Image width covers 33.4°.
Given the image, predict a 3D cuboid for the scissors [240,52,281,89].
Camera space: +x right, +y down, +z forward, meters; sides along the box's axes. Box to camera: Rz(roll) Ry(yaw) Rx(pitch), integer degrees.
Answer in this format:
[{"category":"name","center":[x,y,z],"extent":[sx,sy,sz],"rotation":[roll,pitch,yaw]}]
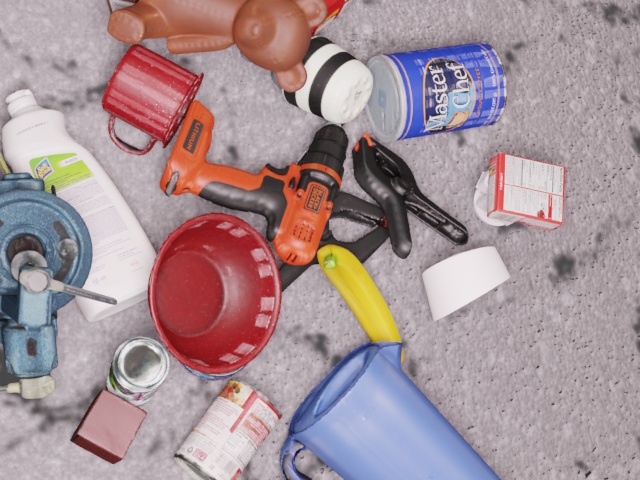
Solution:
[{"category":"scissors","center":[0.000,-0.244,1.276],"extent":[0.201,0.016,0.096],"rotation":[-25,83,-22]}]

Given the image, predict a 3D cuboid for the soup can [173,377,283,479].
[{"category":"soup can","center":[-0.095,0.203,1.102],"extent":[0.068,0.069,0.102],"rotation":[40,68,-6]}]

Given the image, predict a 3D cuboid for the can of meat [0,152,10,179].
[{"category":"can of meat","center":[-0.352,-0.042,1.084],"extent":[0.083,0.057,0.102],"rotation":[-25,85,-20]}]

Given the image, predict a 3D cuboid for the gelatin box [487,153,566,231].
[{"category":"gelatin box","center":[0.240,-0.056,1.239],"extent":[0.089,0.030,0.073],"rotation":[11,72,-16]}]

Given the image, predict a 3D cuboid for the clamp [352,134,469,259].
[{"category":"clamp","center":[0.085,-0.047,1.216],"extent":[0.171,0.039,0.120],"rotation":[48,33,16]}]

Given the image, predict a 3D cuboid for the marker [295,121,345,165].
[{"category":"marker","center":[0.001,-0.114,1.242],"extent":[0.020,0.020,0.121],"rotation":[39,68,-6]}]

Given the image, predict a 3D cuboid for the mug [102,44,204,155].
[{"category":"mug","center":[-0.188,-0.149,1.158],"extent":[0.081,0.093,0.117],"rotation":[28,105,-5]}]

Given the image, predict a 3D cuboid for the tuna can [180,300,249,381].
[{"category":"tuna can","center":[-0.111,0.106,1.140],"extent":[0.086,0.034,0.086],"rotation":[4,75,-17]}]

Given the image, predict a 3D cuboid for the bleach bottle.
[{"category":"bleach bottle","center":[-0.254,-0.046,1.116],"extent":[0.102,0.068,0.251],"rotation":[-25,83,-26]}]

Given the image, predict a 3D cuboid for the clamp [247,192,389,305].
[{"category":"clamp","center":[-0.008,0.001,1.196],"extent":[0.209,0.036,0.164],"rotation":[1,67,-20]}]

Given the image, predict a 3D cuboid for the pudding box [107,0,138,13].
[{"category":"pudding box","center":[-0.208,-0.305,1.168],"extent":[0.039,0.113,0.090],"rotation":[12,73,-3]}]

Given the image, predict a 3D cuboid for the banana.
[{"category":"banana","center":[0.041,0.062,1.165],"extent":[0.197,0.037,0.069],"rotation":[53,25,-41]}]

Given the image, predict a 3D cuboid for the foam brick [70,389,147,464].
[{"category":"foam brick","center":[-0.211,0.186,1.062],"extent":[0.051,0.078,0.053],"rotation":[31,68,-8]}]

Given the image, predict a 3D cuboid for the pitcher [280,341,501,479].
[{"category":"pitcher","center":[0.085,0.241,1.130],"extent":[0.243,0.149,0.144],"rotation":[45,43,-7]}]

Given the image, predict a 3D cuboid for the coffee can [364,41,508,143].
[{"category":"coffee can","center":[0.134,-0.175,1.258],"extent":[0.140,0.103,0.103],"rotation":[-11,80,-21]}]

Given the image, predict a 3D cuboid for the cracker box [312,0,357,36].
[{"category":"cracker box","center":[-0.067,-0.329,1.236],"extent":[0.214,0.072,0.164],"rotation":[46,67,3]}]

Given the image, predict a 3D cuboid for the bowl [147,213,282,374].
[{"category":"bowl","center":[-0.117,0.054,1.084],"extent":[0.161,0.055,0.162],"rotation":[3,85,-40]}]

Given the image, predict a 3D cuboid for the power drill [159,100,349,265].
[{"category":"power drill","center":[-0.067,-0.080,1.160],"extent":[0.187,0.057,0.184],"rotation":[22,56,-7]}]
